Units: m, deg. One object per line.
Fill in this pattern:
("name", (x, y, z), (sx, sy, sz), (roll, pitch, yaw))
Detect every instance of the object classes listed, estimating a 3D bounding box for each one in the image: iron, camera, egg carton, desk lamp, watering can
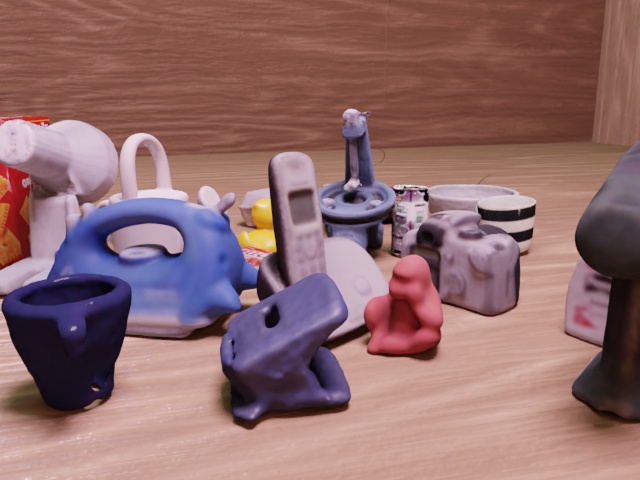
("iron", (-0.198, 0.017, 0.620), (0.258, 0.141, 0.119), (2, 14, 10))
("camera", (0.189, 0.014, 0.696), (0.137, 0.101, 0.142), (-11, 17, -37))
("egg carton", (-0.073, -0.057, 1.068), (0.149, 0.069, 0.107), (11, 18, 40))
("desk lamp", (-0.358, -0.054, 0.766), (0.118, 0.214, 0.203), (0, 14, 4))
("watering can", (-0.211, -0.039, 0.738), (0.173, 0.194, 0.101), (-2, 14, -4))

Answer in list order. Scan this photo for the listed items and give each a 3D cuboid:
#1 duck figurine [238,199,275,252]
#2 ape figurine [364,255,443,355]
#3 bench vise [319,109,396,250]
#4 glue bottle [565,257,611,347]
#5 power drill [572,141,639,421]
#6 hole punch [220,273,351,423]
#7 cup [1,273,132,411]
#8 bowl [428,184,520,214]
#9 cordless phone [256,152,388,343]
("duck figurine", (-0.087, -0.020, 0.882), (0.077, 0.086, 0.105), (9, 17, 35))
("ape figurine", (0.083, 0.059, 0.537), (0.076, 0.092, 0.077), (-11, 17, -35))
("bench vise", (0.047, -0.086, 0.862), (0.121, 0.220, 0.207), (-2, 14, -3))
("glue bottle", (0.276, 0.015, 0.537), (0.037, 0.173, 0.077), (-12, 18, -38))
("power drill", (0.255, 0.020, 0.444), (0.075, 0.208, 0.230), (10, 18, 38))
("hole punch", (-0.030, 0.080, 0.460), (0.101, 0.091, 0.108), (-3, 14, -11))
("cup", (-0.186, 0.085, 0.437), (0.092, 0.095, 0.117), (-7, 15, -25))
("bowl", (0.267, -0.052, 1.021), (0.167, 0.075, 0.167), (-1, 14, 0))
("cordless phone", (0.005, 0.002, 0.578), (0.093, 0.185, 0.148), (11, 18, 39))
